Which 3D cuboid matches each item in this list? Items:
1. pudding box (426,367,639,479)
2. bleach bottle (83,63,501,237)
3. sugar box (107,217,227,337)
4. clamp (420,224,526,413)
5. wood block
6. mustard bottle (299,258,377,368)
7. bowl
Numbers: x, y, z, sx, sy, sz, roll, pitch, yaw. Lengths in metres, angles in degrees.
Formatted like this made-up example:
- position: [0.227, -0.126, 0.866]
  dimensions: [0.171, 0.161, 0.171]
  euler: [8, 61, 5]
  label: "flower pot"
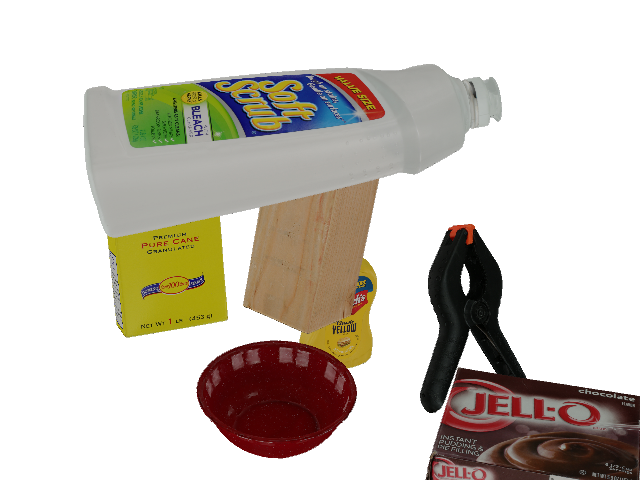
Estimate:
- position: [0.124, 0.118, 0.611]
  dimensions: [0.113, 0.039, 0.090]
  euler: [9, 28, 13]
  label: "pudding box"
- position: [-0.016, -0.069, 0.661]
  dimensions: [0.250, 0.068, 0.102]
  euler: [-11, 41, -4]
  label: "bleach bottle"
- position: [-0.132, -0.014, 0.897]
  dimensions: [0.093, 0.176, 0.048]
  euler: [-9, 18, -20]
  label: "sugar box"
- position: [0.128, 0.074, 0.972]
  dimensions: [0.120, 0.171, 0.039]
  euler: [-15, 2, -39]
  label: "clamp"
- position: [-0.007, -0.021, 1.123]
  dimensions: [0.090, 0.206, 0.090]
  euler: [21, 20, 28]
  label: "wood block"
- position: [0.025, 0.072, 1.380]
  dimensions: [0.096, 0.192, 0.058]
  euler: [-4, 25, -18]
  label: "mustard bottle"
- position: [-0.044, 0.171, 1.087]
  dimensions: [0.162, 0.055, 0.162]
  euler: [1, 31, -1]
  label: "bowl"
